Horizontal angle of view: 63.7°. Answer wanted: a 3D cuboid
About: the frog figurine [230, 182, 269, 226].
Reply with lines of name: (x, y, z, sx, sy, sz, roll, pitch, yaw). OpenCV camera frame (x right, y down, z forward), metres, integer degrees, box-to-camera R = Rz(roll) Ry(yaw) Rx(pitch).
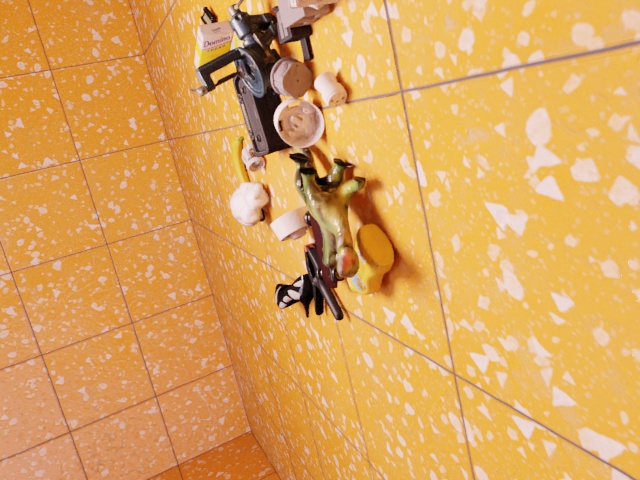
frog figurine: (-0.221, -0.116, 1.611, 0.158, 0.123, 0.138, 138, 132, -79)

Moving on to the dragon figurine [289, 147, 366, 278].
dragon figurine: (0.003, -0.054, 1.072, 0.417, 0.122, 0.238, -121, 28, -62)
